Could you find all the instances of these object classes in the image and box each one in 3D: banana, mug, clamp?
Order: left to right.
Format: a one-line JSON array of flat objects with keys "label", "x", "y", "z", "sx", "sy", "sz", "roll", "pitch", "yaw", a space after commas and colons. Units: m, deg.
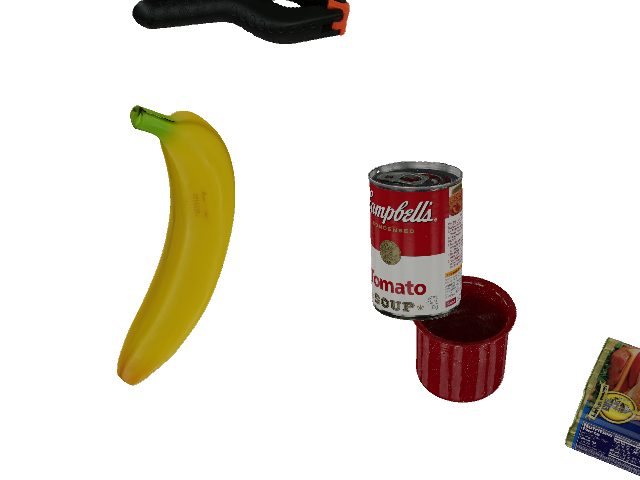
[{"label": "banana", "x": -0.083, "y": 0.000, "z": 0.616, "sx": 0.069, "sy": 0.198, "sz": 0.037, "roll": -11, "pitch": 40, "yaw": -26}, {"label": "clamp", "x": -0.060, "y": -0.211, "z": 0.877, "sx": 0.171, "sy": 0.120, "sz": 0.039, "roll": 9, "pitch": -27, "yaw": -6}, {"label": "mug", "x": 0.127, "y": 0.084, "z": 0.977, "sx": 0.093, "sy": 0.081, "sz": 0.117, "roll": -4, "pitch": 39, "yaw": -1}]

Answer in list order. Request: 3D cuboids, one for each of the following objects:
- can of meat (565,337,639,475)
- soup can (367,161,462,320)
[{"label": "can of meat", "x": 0.239, "y": 0.127, "z": 0.796, "sx": 0.084, "sy": 0.057, "sz": 0.102, "roll": 20, "pitch": 42, "yaw": 20}, {"label": "soup can", "x": 0.070, "y": -0.001, "z": 0.783, "sx": 0.068, "sy": 0.102, "sz": 0.068, "roll": -2, "pitch": 20, "yaw": 0}]
